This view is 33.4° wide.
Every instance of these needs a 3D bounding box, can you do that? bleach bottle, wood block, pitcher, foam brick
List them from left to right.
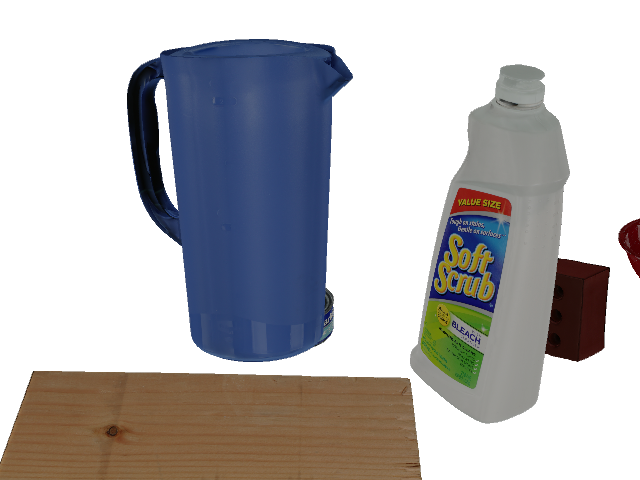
[{"bbox_3d":[-0.054,0.131,0.568,0.206,0.090,0.091,2,33,0],"label":"wood block"},{"bbox_3d":[-0.063,-0.035,0.839,0.144,0.243,0.149,-7,16,-22],"label":"pitcher"},{"bbox_3d":[0.119,0.000,0.738,0.068,0.251,0.103,-16,34,-29],"label":"bleach bottle"},{"bbox_3d":[0.219,0.060,0.942,0.053,0.078,0.051,11,19,39],"label":"foam brick"}]

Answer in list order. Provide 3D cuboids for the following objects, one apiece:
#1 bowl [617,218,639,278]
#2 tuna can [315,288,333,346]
[{"bbox_3d":[0.402,0.024,1.150,0.162,0.055,0.162,-2,24,1],"label":"bowl"},{"bbox_3d":[-0.030,0.071,1.018,0.086,0.034,0.086,-1,25,0],"label":"tuna can"}]
